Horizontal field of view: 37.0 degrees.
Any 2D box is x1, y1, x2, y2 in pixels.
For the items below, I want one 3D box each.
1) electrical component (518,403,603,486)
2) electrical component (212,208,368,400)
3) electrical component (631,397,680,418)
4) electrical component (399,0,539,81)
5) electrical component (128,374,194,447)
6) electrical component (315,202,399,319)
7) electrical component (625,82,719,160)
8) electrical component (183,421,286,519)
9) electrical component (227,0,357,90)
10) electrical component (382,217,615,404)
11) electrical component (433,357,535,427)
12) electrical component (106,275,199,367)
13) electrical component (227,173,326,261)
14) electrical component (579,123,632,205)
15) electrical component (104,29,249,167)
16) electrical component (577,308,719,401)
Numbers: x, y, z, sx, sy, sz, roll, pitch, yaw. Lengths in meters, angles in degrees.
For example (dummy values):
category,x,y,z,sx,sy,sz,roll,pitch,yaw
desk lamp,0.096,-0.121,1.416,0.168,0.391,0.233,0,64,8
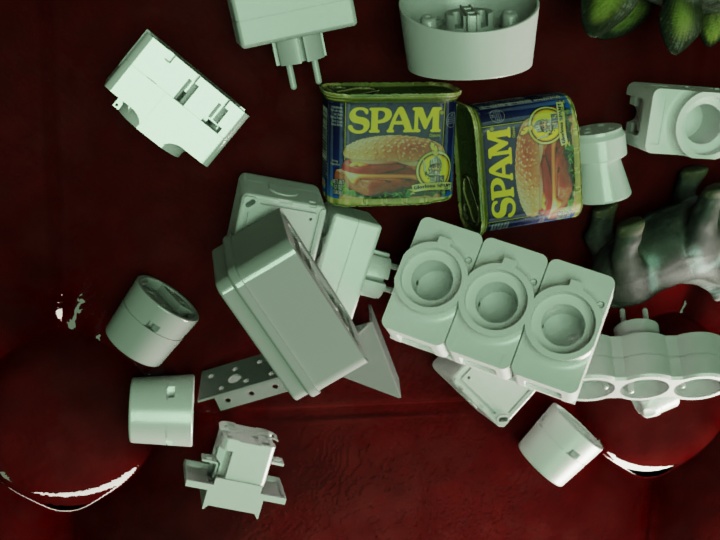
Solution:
category,x,y,z,sx,sy,sz,roll,pitch,yaw
electrical component,0.166,0.147,0.898,0.055,0.055,0.047,39,99,-19
electrical component,-0.050,0.024,0.747,0.057,0.078,0.113,-30,115,3
electrical component,0.262,0.100,0.913,0.061,0.035,0.035,-22,109,-7
electrical component,0.078,-0.171,0.767,0.099,0.099,0.064,-7,113,-9
electrical component,-0.152,0.107,0.824,0.047,0.055,0.055,2,106,-8
electrical component,0.000,0.000,0.826,0.076,0.047,0.083,15,102,-15
electrical component,0.259,-0.116,0.838,0.089,0.055,0.050,2,106,-12
electrical component,-0.097,0.156,0.855,0.081,0.042,0.063,14,99,-15
electrical component,-0.046,-0.168,0.768,0.083,0.047,0.075,-14,108,-7
electrical component,0.103,0.029,0.798,0.150,0.061,0.089,19,79,15
electrical component,0.115,0.066,0.864,0.062,0.061,0.096,44,85,-18
electrical component,-0.156,0.039,0.803,0.055,0.055,0.047,34,101,-18
electrical component,-0.068,-0.018,0.803,0.062,0.061,0.096,9,112,-13
electrical component,0.187,-0.083,0.839,0.045,0.045,0.055,-13,108,-7
electrical component,-0.133,-0.119,0.763,0.089,0.050,0.055,39,95,-19
electrical component,0.229,0.064,0.884,0.138,0.073,0.052,-1,150,2
